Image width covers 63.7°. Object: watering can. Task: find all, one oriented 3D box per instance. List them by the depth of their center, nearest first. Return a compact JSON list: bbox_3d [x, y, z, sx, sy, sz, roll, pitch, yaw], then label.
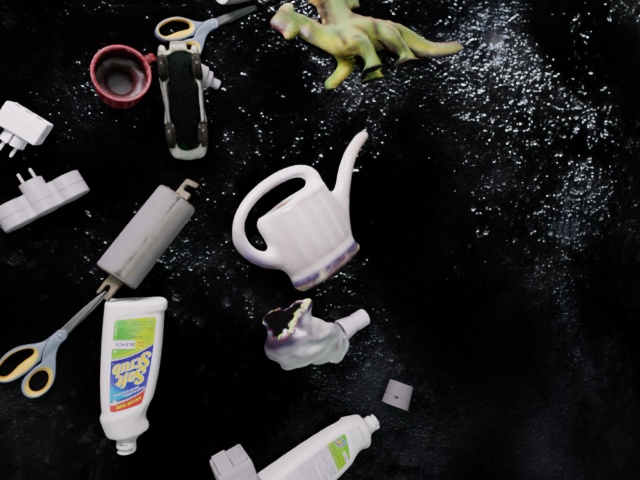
[{"bbox_3d":[0.003,-0.050,0.985,0.351,0.104,0.223,-35,102,-21],"label":"watering can"}]

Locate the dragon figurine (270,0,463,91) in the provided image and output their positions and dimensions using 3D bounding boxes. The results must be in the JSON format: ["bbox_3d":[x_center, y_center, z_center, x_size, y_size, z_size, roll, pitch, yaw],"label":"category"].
[{"bbox_3d":[0.090,-0.446,1.051,0.413,0.121,0.243,-21,88,-24],"label":"dragon figurine"}]

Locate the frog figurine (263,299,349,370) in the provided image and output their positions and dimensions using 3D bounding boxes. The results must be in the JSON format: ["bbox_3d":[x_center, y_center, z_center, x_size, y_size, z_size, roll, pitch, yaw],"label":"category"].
[{"bbox_3d":[-0.020,0.198,0.960,0.136,0.125,0.157,-36,114,13],"label":"frog figurine"}]
